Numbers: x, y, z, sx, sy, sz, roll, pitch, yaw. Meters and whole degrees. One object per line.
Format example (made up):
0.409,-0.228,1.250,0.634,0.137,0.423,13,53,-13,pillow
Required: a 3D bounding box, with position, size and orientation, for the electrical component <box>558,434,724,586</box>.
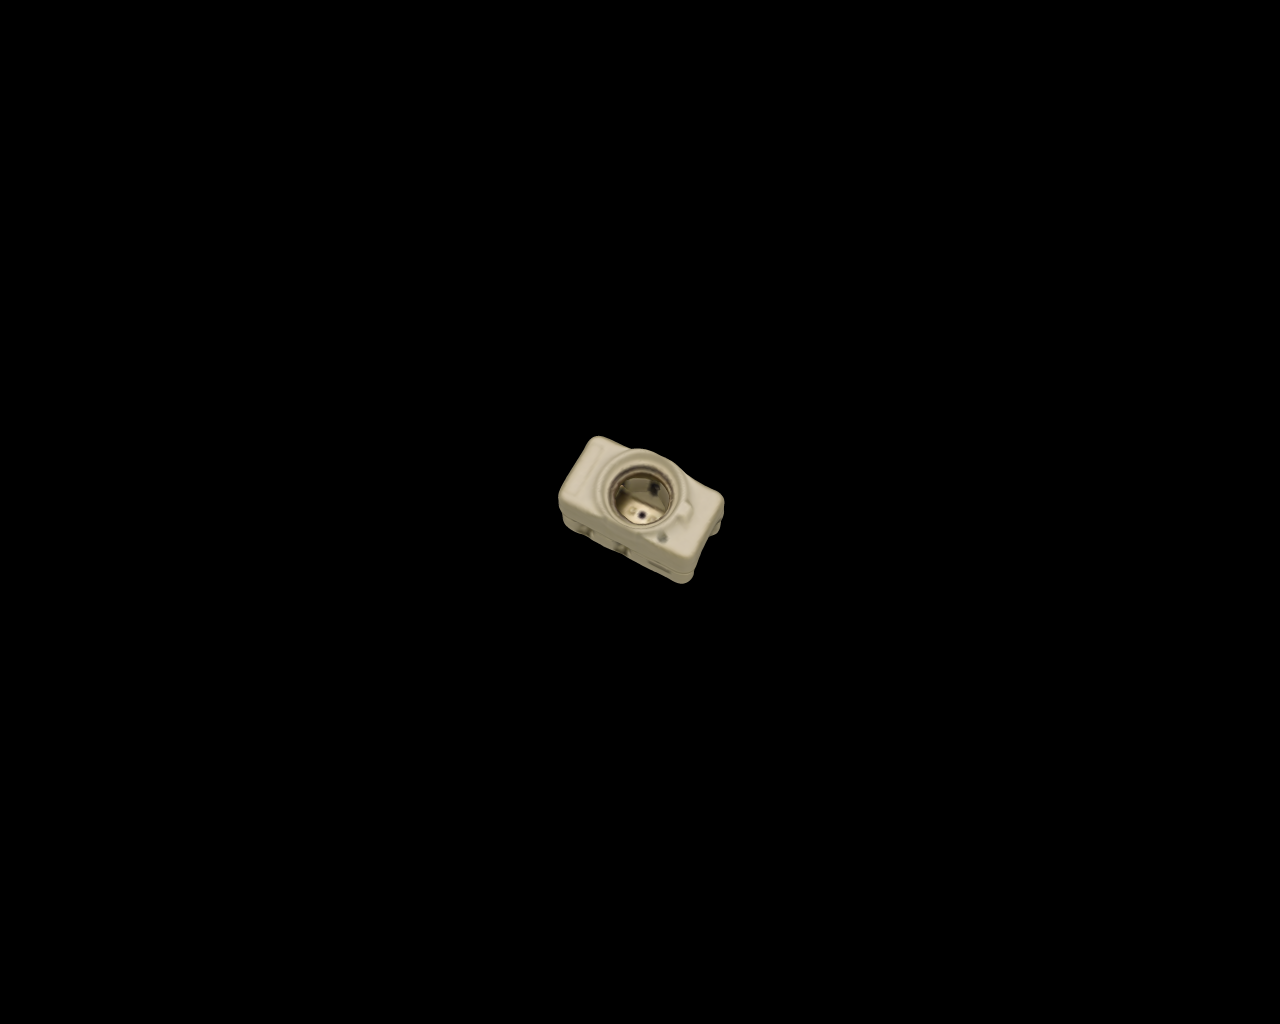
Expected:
0.001,-0.003,0.650,0.089,0.050,0.055,26,-20,11,electrical component
